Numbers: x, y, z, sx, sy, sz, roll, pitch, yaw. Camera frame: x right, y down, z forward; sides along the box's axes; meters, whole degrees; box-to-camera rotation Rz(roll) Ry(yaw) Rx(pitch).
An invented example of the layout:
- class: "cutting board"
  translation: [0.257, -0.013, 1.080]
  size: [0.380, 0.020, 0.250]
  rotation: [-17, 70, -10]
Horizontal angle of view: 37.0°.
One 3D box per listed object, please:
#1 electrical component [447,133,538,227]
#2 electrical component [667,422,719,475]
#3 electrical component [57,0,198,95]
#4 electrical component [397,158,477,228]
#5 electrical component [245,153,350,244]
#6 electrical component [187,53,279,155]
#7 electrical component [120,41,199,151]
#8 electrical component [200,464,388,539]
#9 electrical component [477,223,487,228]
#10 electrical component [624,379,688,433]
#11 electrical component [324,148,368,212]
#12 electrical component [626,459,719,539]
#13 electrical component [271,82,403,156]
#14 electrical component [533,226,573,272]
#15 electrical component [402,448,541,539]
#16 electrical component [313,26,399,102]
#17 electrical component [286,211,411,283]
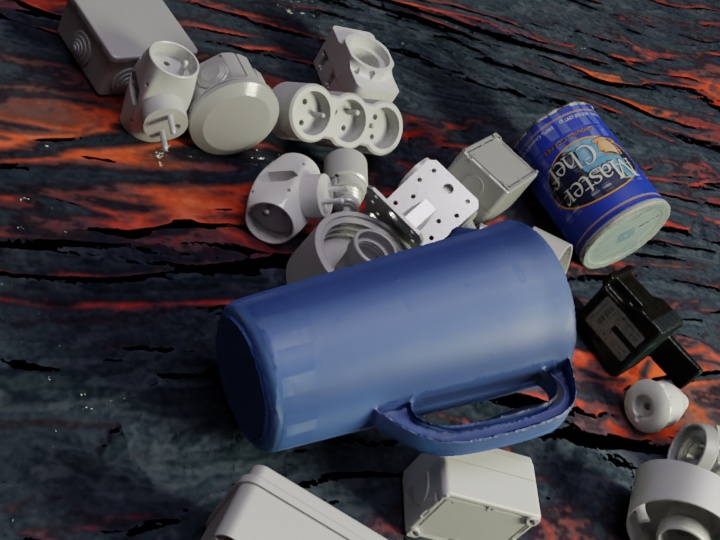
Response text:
- class: "electrical component"
  translation: [0.126, -0.088, 1.063]
  size: [0.062, 0.061, 0.096]
  rotation: [44, 34, 10]
- class: "electrical component"
  translation: [0.309, 0.169, 0.944]
  size: [0.057, 0.058, 0.078]
  rotation: [27, 41, -15]
- class: "electrical component"
  translation: [-0.206, -0.201, 0.944]
  size: [0.100, 0.048, 0.099]
  rotation: [-15, 62, -43]
- class: "electrical component"
  translation: [0.078, -0.062, 1.014]
  size: [0.081, 0.043, 0.043]
  rotation: [45, 41, 10]
- class: "electrical component"
  translation: [-0.048, -0.062, 0.908]
  size: [0.079, 0.043, 0.077]
  rotation: [-1, 37, 20]
- class: "electrical component"
  translation: [-0.115, -0.143, 0.930]
  size: [0.080, 0.080, 0.051]
  rotation: [0, 46, -34]
- class: "electrical component"
  translation: [-0.164, -0.134, 0.889]
  size: [0.043, 0.077, 0.079]
  rotation: [6, 49, -31]
- class: "electrical component"
  translation: [-0.043, 0.183, 0.671]
  size: [0.113, 0.078, 0.057]
  rotation: [32, 44, -5]
- class: "electrical component"
  translation: [0.139, -0.025, 1.021]
  size: [0.062, 0.048, 0.048]
  rotation: [23, 42, -4]
- class: "electrical component"
  translation: [0.274, 0.122, 0.976]
  size: [0.062, 0.048, 0.048]
  rotation: [1, 51, -43]
- class: "electrical component"
  translation: [-0.013, -0.074, 0.965]
  size: [0.040, 0.040, 0.078]
  rotation: [18, 44, -20]
- class: "electrical component"
  translation: [0.263, 0.195, 0.860]
  size: [0.099, 0.099, 0.064]
  rotation: [36, 47, -1]
- class: "electrical component"
  translation: [-0.033, -0.141, 1.004]
  size: [0.138, 0.052, 0.074]
  rotation: [5, 7, -43]
- class: "electrical component"
  translation: [0.152, 0.013, 0.955]
  size: [0.064, 0.099, 0.099]
  rotation: [33, 40, 6]
- class: "electrical component"
  translation: [0.086, 0.164, 0.790]
  size: [0.096, 0.061, 0.061]
  rotation: [18, 44, -20]
- class: "electrical component"
  translation: [-0.003, -0.197, 1.076]
  size: [0.050, 0.055, 0.089]
  rotation: [3, 50, -33]
- class: "electrical component"
  translation: [0.000, 0.000, 0.887]
  size: [0.108, 0.060, 0.108]
  rotation: [19, 43, -19]
